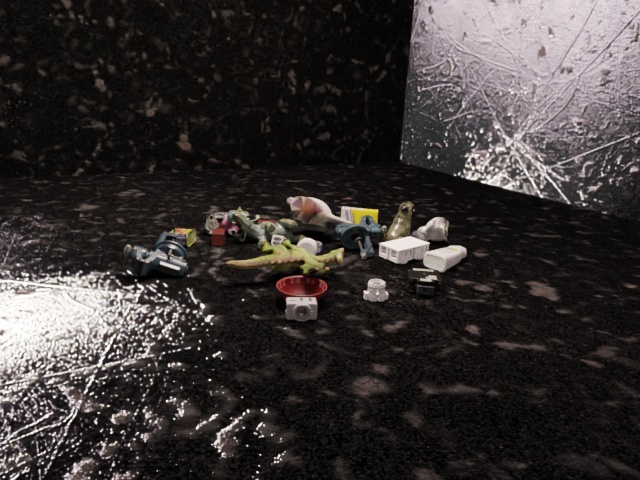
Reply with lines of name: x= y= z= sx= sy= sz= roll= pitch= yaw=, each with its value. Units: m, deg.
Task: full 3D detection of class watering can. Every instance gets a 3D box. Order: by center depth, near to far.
watering can: x=0.007 y=-0.111 z=2.208 sx=0.349 sy=0.103 sz=0.225 roll=23 pitch=8 yaw=11

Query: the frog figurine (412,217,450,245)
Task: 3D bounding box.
frog figurine: x=0.492 y=-0.039 z=2.287 sx=0.159 sy=0.124 sz=0.135 roll=0 pitch=-19 yaw=20

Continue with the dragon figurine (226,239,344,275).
dragon figurine: x=-0.085 y=0.075 z=1.744 sx=0.413 sy=0.121 sz=0.243 roll=-11 pitch=14 yaw=-40
